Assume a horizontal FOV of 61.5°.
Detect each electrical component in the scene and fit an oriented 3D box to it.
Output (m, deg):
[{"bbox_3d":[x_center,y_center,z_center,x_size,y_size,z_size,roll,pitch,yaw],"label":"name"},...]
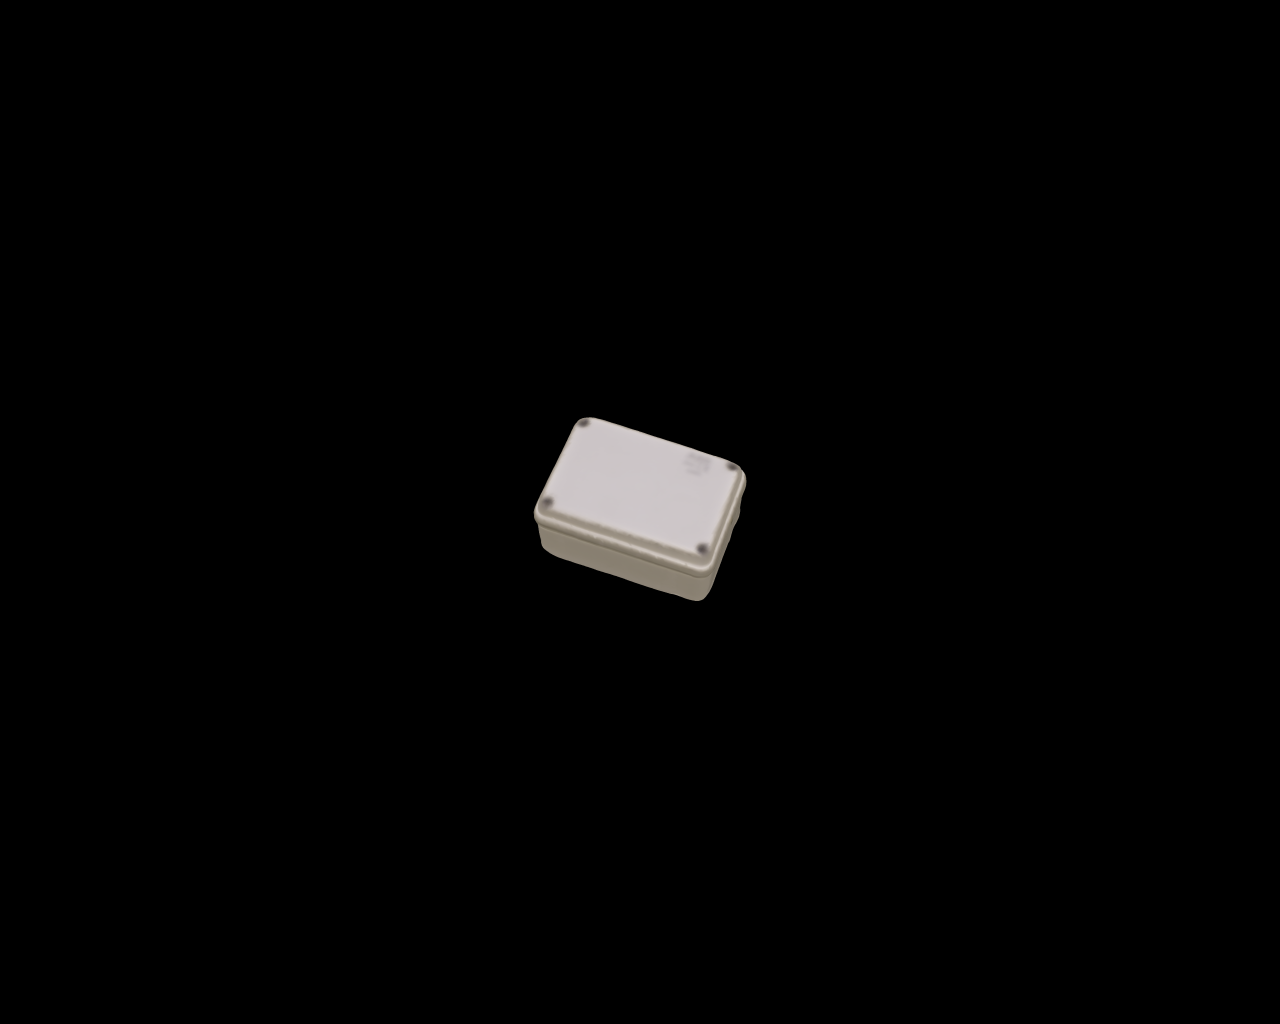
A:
[{"bbox_3d":[0.001,-0.003,0.650,0.113,0.078,0.057,18,-28,10],"label":"electrical component"}]
